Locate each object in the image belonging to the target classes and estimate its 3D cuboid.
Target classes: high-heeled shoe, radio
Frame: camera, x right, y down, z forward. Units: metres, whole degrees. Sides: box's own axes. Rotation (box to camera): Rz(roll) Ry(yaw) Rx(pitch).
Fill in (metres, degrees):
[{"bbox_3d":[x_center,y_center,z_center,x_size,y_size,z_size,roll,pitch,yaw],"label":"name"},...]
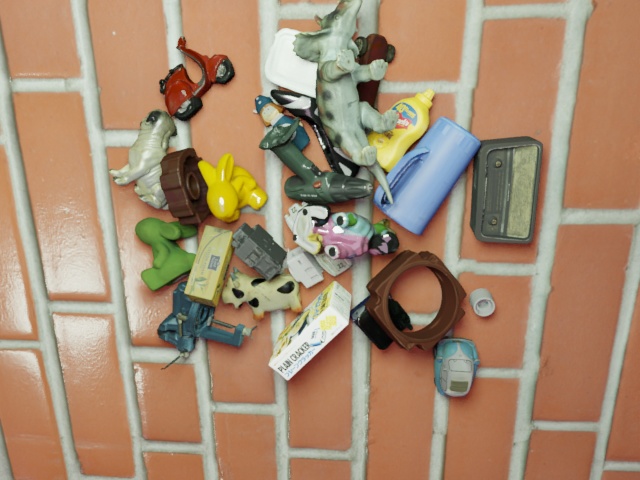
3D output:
[{"bbox_3d":[-0.014,-0.222,1.173,0.249,0.086,0.145,19,90,-20],"label":"high-heeled shoe"},{"bbox_3d":[0.407,-0.110,1.189,0.131,0.073,0.229,0,108,5],"label":"radio"}]

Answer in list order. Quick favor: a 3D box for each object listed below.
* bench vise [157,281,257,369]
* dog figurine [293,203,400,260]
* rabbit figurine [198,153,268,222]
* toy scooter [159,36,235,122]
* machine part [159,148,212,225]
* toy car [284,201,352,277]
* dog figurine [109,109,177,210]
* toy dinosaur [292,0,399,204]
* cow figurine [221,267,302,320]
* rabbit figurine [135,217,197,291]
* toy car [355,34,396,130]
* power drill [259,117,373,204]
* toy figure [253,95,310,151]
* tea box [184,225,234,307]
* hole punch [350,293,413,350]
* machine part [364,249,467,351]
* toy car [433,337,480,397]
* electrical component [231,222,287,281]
[{"bbox_3d":[-0.287,0.219,1.342,0.241,0.129,0.223,14,105,11],"label":"bench vise"},{"bbox_3d":[0.070,-0.014,1.212,0.192,0.219,0.108,18,100,39],"label":"dog figurine"},{"bbox_3d":[-0.201,-0.111,1.199,0.122,0.173,0.162,-12,111,14],"label":"rabbit figurine"},{"bbox_3d":[-0.288,-0.359,1.176,0.184,0.075,0.135,-40,101,13],"label":"toy scooter"},{"bbox_3d":[-0.299,-0.119,1.208,0.056,0.179,0.179,-10,107,10],"label":"machine part"},{"bbox_3d":[-0.003,-0.004,1.274,0.073,0.056,0.201,-37,102,16],"label":"toy car"},{"bbox_3d":[-0.367,-0.183,1.239,0.190,0.121,0.172,-51,134,0],"label":"dog figurine"},{"bbox_3d":[0.049,-0.269,1.068,0.131,0.192,0.404,-21,116,-24],"label":"toy dinosaur"},{"bbox_3d":[-0.148,0.124,1.315,0.195,0.085,0.127,-9,102,4],"label":"cow figurine"},{"bbox_3d":[-0.378,0.015,1.289,0.159,0.121,0.170,-33,88,22],"label":"rabbit figurine"},{"bbox_3d":[0.097,-0.334,1.147,0.089,0.053,0.202,-2,115,-34],"label":"toy car"},{"bbox_3d":[-0.018,-0.160,1.145,0.232,0.086,0.207,-3,142,49],"label":"power drill"},{"bbox_3d":[-0.088,-0.263,1.198,0.154,0.058,0.064,45,77,-7],"label":"toy figure"},{"bbox_3d":[-0.255,0.062,1.259,0.068,0.098,0.169,13,74,1],"label":"tea box"},{"bbox_3d":[0.144,0.191,1.320,0.116,0.092,0.142,-43,98,-12],"label":"hole punch"},{"bbox_3d":[0.223,0.139,1.247,0.201,0.087,0.201,-41,99,-8],"label":"machine part"},{"bbox_3d":[0.334,0.328,1.328,0.109,0.103,0.161,5,107,5],"label":"toy car"},{"bbox_3d":[-0.145,0.021,1.266,0.134,0.115,0.058,43,105,-11],"label":"electrical component"}]
